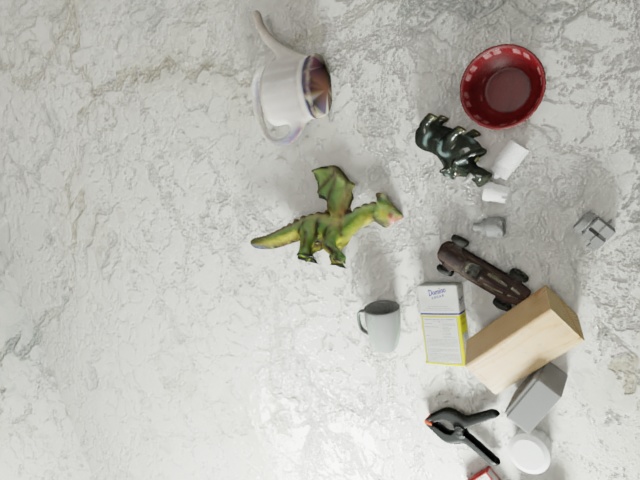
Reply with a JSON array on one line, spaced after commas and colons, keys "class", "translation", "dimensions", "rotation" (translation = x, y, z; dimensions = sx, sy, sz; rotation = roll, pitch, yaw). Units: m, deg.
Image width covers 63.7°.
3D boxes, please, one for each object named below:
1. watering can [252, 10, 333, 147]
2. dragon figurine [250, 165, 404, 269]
[{"class": "watering can", "translation": [-0.081, -0.406, 1.260], "dimensions": [0.224, 0.104, 0.346], "rotation": [-1, 95, 33]}, {"class": "dragon figurine", "translation": [0.004, -0.064, 1.263], "dimensions": [0.411, 0.121, 0.244], "rotation": [11, 84, 31]}]
